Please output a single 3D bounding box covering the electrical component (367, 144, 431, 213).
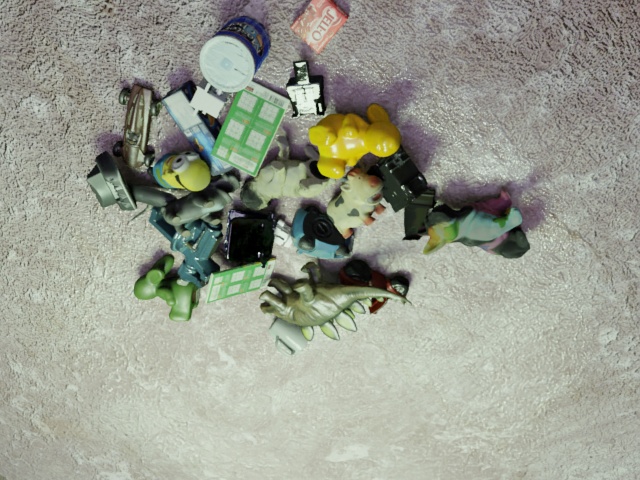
[{"bbox_3d":[0.161,-0.124,1.137,0.115,0.058,0.134,56,164,4],"label":"electrical component"}]

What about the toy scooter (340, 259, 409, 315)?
[{"bbox_3d":[0.124,0.129,1.365,0.184,0.075,0.135,19,128,-9],"label":"toy scooter"}]

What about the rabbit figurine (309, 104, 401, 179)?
[{"bbox_3d":[0.088,-0.199,1.076,0.173,0.162,0.121,5,122,36],"label":"rabbit figurine"}]

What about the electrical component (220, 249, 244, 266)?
[{"bbox_3d":[-0.201,0.024,1.363,0.102,0.045,0.078,-35,112,29],"label":"electrical component"}]

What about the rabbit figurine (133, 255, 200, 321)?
[{"bbox_3d":[-0.417,0.130,1.432,0.170,0.121,0.158,8,120,1],"label":"rabbit figurine"}]

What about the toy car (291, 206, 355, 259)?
[{"bbox_3d":[-0.003,-0.004,1.282,0.161,0.109,0.103,18,150,-17],"label":"toy car"}]

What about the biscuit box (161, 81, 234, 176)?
[{"bbox_3d":[-0.255,-0.239,1.170,0.059,0.063,0.202,-19,121,22],"label":"biscuit box"}]

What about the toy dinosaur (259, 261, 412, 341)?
[{"bbox_3d":[0.005,0.154,1.339,0.472,0.105,0.198,-18,119,45],"label":"toy dinosaur"}]

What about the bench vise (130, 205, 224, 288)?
[{"bbox_3d":[-0.341,-0.001,1.332,0.241,0.129,0.223,39,135,7],"label":"bench vise"}]

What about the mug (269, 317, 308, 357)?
[{"bbox_3d":[-0.092,0.266,1.487,0.107,0.109,0.080,37,138,-2],"label":"mug"}]

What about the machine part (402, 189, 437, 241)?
[{"bbox_3d":[0.222,-0.058,1.231,0.084,0.039,0.138,4,125,1],"label":"machine part"}]

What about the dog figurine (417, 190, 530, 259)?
[{"bbox_3d":[0.331,-0.014,1.183,0.219,0.108,0.191,-19,129,15],"label":"dog figurine"}]

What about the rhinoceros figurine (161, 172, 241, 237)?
[{"bbox_3d":[-0.269,-0.088,1.234,0.190,0.112,0.073,-30,138,-6],"label":"rhinoceros figurine"}]

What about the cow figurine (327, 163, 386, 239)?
[{"bbox_3d":[0.077,-0.090,1.177,0.127,0.085,0.195,45,151,-6],"label":"cow figurine"}]

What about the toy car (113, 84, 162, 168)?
[{"bbox_3d":[-0.411,-0.248,1.201,0.089,0.053,0.202,22,128,-2],"label":"toy car"}]

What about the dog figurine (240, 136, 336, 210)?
[{"bbox_3d":[-0.077,-0.119,1.217,0.172,0.121,0.190,30,140,-11],"label":"dog figurine"}]

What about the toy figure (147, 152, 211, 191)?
[{"bbox_3d":[-0.313,-0.152,1.202,0.180,0.082,0.089,1,153,48],"label":"toy figure"}]

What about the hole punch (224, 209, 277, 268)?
[{"bbox_3d":[-0.170,-0.011,1.279,0.116,0.092,0.142,4,104,-22],"label":"hole punch"}]

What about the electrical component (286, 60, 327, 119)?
[{"bbox_3d":[-0.031,-0.308,1.088,0.075,0.048,0.119,-4,124,13],"label":"electrical component"}]

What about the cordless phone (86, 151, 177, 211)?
[{"bbox_3d":[-0.425,-0.122,1.243,0.184,0.089,0.146,12,147,9],"label":"cordless phone"}]
